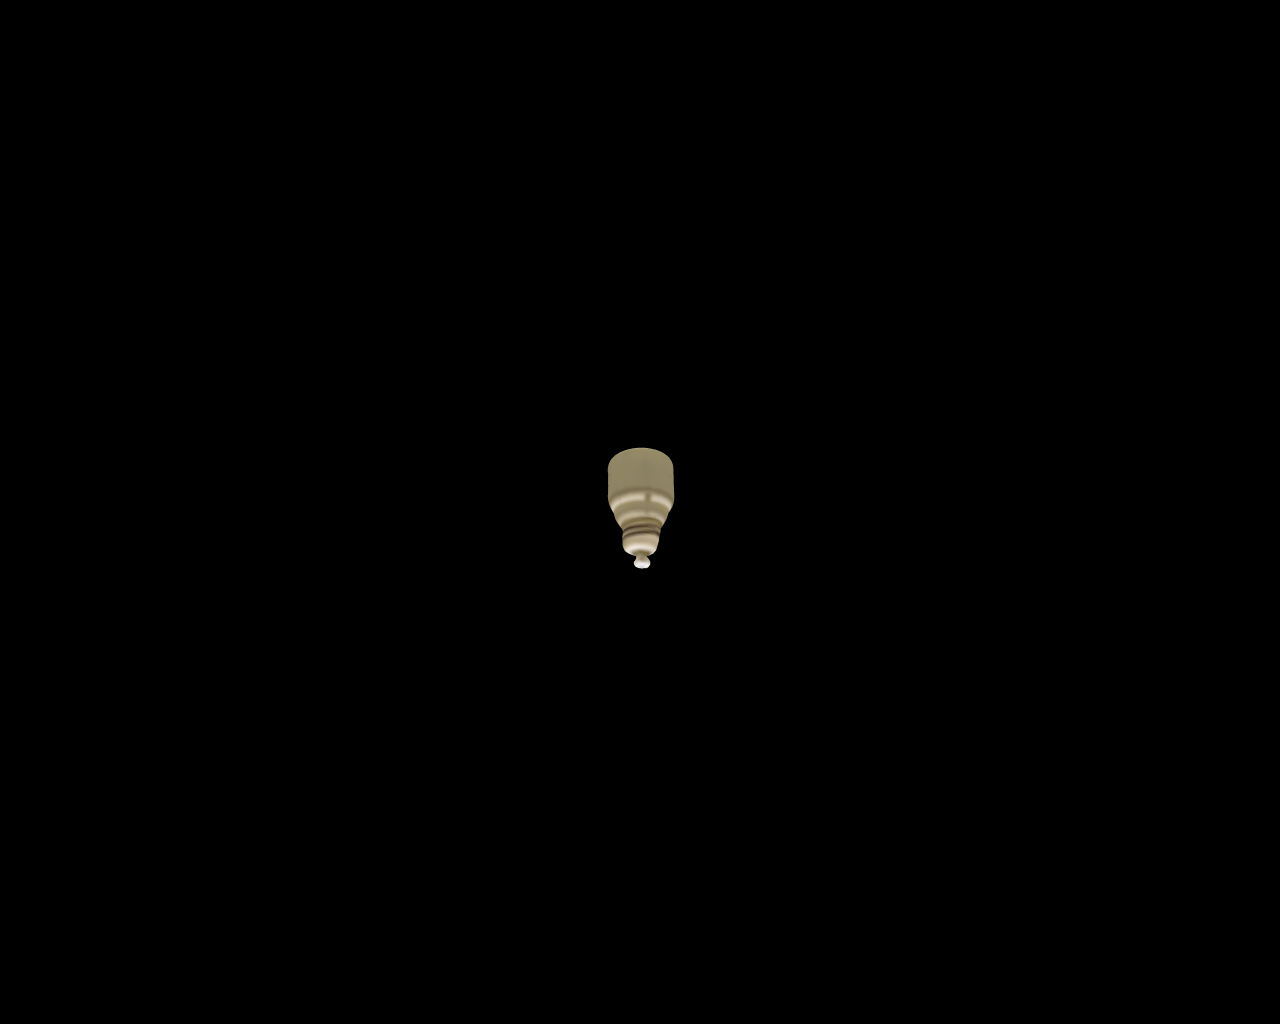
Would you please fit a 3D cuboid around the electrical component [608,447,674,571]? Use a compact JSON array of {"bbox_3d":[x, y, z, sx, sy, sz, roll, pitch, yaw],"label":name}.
[{"bbox_3d":[0.001,-0.003,0.650,0.040,0.078,0.040,0,-26,0],"label":"electrical component"}]
